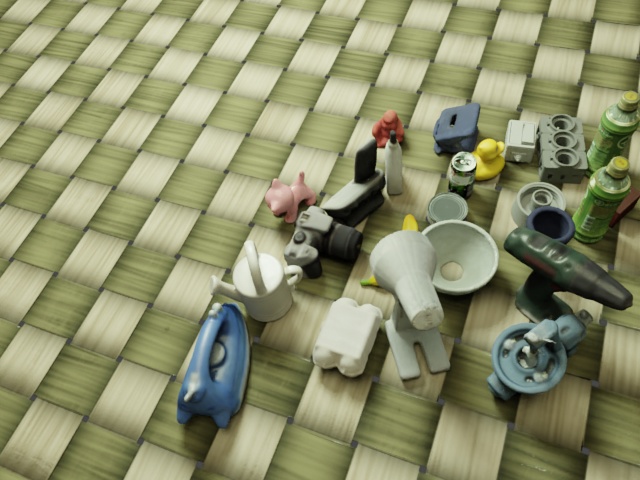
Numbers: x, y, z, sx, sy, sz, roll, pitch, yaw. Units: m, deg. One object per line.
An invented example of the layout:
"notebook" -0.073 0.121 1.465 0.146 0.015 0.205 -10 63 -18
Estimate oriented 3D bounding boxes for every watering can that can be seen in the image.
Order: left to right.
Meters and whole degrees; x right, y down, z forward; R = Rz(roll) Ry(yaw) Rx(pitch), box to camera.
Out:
"watering can" -0.123 0.078 1.104 0.173 0.194 0.100 -32 59 -13

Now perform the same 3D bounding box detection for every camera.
"camera" 0.011 0.004 1.190 0.136 0.101 0.143 16 61 16

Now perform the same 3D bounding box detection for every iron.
"iron" -0.200 0.207 1.064 0.118 0.142 0.258 3 58 9

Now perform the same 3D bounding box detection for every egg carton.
"egg carton" 0.052 0.184 1.090 0.107 0.069 0.150 15 61 16

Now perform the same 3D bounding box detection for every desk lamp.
"desk lamp" 0.170 0.116 1.033 0.118 0.214 0.203 -14 57 -2

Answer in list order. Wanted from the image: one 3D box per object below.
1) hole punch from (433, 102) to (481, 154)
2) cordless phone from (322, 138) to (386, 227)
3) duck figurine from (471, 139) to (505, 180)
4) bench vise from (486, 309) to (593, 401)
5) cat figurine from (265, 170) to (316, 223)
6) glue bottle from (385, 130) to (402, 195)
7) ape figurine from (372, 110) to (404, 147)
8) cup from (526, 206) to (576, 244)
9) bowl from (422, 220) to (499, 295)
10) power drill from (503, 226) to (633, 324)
"hole punch" 0.316 -0.261 1.327 0.101 0.091 0.109 11 60 14
"cordless phone" 0.071 -0.129 1.217 0.094 0.185 0.148 37 69 26
"duck figurine" 0.365 -0.186 1.277 0.104 0.086 0.077 -19 57 -5
"bench vise" 0.375 0.166 0.973 0.121 0.220 0.208 32 67 24
"cat figurine" -0.072 -0.099 1.256 0.067 0.118 0.128 33 67 24
"glue bottle" 0.159 -0.177 1.244 0.037 0.173 0.078 -5 57 4
"ape figurine" 0.163 -0.268 1.349 0.077 0.092 0.076 29 66 23
"cup" 0.448 0.005 1.140 0.091 0.095 0.118 13 60 15
"bowl" 0.269 0.046 1.148 0.167 0.075 0.167 -3 58 5
"power drill" 0.426 0.081 1.027 0.076 0.209 0.229 -39 61 -17
